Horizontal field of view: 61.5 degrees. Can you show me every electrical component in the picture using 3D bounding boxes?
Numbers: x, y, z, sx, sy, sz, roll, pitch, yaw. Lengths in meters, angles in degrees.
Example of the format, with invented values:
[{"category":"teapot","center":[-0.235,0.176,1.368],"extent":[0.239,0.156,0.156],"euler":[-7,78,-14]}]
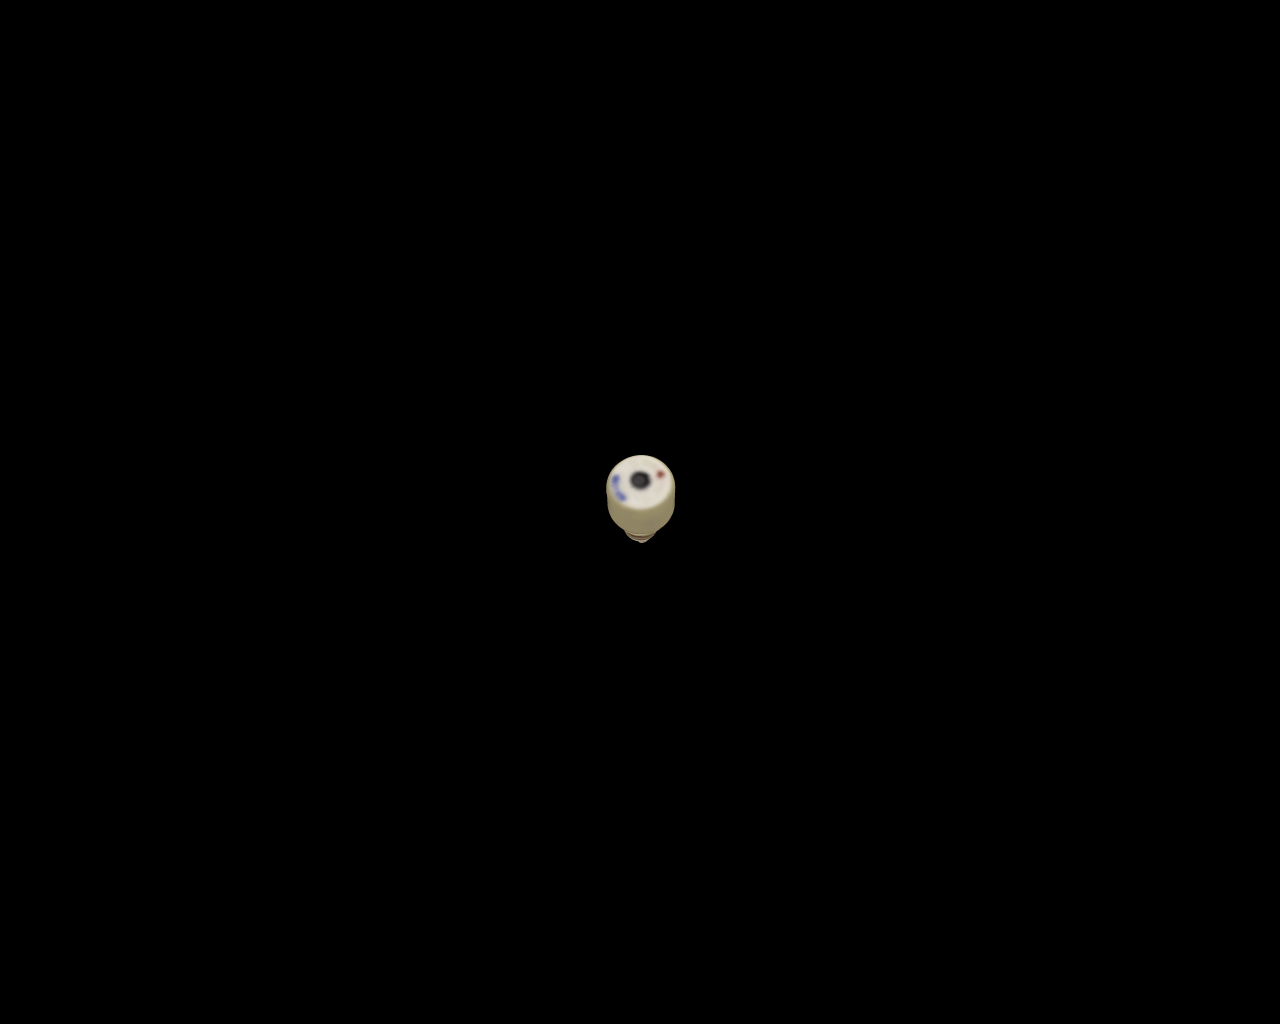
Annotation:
[{"category":"electrical component","center":[0.001,-0.003,0.650],"extent":[0.040,0.040,0.078],"euler":[0,-28,0]}]
